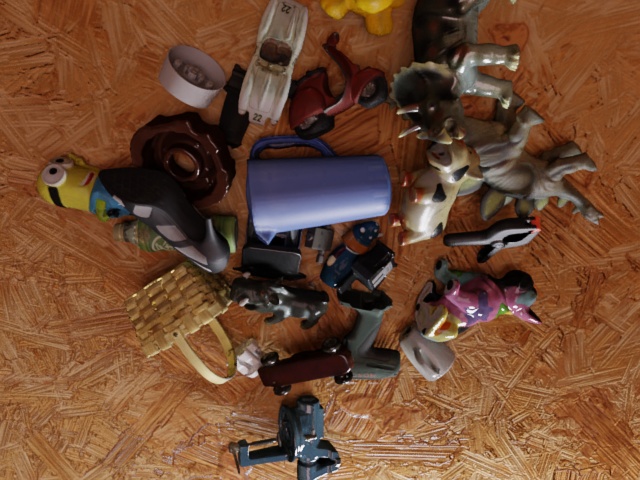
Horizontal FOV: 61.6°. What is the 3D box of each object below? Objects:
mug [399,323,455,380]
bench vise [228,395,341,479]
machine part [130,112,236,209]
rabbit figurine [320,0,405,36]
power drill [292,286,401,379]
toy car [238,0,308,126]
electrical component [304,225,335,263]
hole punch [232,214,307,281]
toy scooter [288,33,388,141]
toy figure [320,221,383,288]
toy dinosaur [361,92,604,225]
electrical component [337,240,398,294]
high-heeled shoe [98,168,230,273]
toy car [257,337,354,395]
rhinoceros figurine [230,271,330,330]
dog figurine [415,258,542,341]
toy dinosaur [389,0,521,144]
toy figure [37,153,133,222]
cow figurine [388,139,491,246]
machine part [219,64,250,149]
[{"bbox_3d":[0.211,0.230,1.104,0.107,0.109,0.081,44,116,-3],"label":"mug"},{"bbox_3d":[-0.079,0.455,1.171,0.241,0.129,0.223,-2,108,-21],"label":"bench vise"},{"bbox_3d":[-0.231,-0.134,0.920,0.179,0.056,0.179,7,125,10],"label":"machine part"},{"bbox_3d":[0.086,-0.376,0.780,0.122,0.173,0.162,30,114,-11],"label":"rabbit figurine"},{"bbox_3d":[0.056,0.196,1.091,0.232,0.086,0.207,9,110,3],"label":"power drill"},{"bbox_3d":[-0.075,-0.283,0.860,0.073,0.056,0.201,16,95,-9],"label":"toy car"},{"bbox_3d":[-0.002,-0.003,1.003,0.063,0.021,0.094,7,96,-51],"label":"electrical component"},{"bbox_3d":[-0.090,0.014,1.009,0.142,0.092,0.115,5,145,-7],"label":"hole punch"},{"bbox_3d":[0.013,-0.254,0.881,0.184,0.075,0.135,-24,91,26],"label":"toy scooter"},{"bbox_3d":[0.057,0.022,1.023,0.058,0.064,0.154,40,106,19],"label":"toy figure"},{"bbox_3d":[0.300,-0.150,0.932,0.471,0.105,0.198,34,113,-9],"label":"toy dinosaur"},{"bbox_3d":[0.089,0.063,1.011,0.119,0.048,0.074,-45,154,-12],"label":"electrical component"},{"bbox_3d":[-0.264,-0.032,0.926,0.249,0.086,0.145,26,144,12],"label":"high-heeled shoe"},{"bbox_3d":[-0.028,0.252,1.073,0.202,0.053,0.089,-17,108,20],"label":"toy car"},{"bbox_3d":[-0.078,0.116,1.025,0.190,0.073,0.112,13,154,-14],"label":"rhinoceros figurine"},{"bbox_3d":[0.320,0.133,1.061,0.219,0.108,0.191,17,112,-13],"label":"dog figurine"},{"bbox_3d":[0.204,-0.323,0.824,0.192,0.131,0.404,1,82,11],"label":"toy dinosaur"},{"bbox_3d":[-0.402,-0.083,0.944,0.180,0.082,0.089,18,115,-14],"label":"toy figure"},{"bbox_3d":[0.195,-0.083,0.884,0.127,0.086,0.194,-8,135,-19],"label":"cow figurine"},{"bbox_3d":[-0.137,-0.219,0.916,0.084,0.039,0.138,21,111,-17],"label":"machine part"}]
